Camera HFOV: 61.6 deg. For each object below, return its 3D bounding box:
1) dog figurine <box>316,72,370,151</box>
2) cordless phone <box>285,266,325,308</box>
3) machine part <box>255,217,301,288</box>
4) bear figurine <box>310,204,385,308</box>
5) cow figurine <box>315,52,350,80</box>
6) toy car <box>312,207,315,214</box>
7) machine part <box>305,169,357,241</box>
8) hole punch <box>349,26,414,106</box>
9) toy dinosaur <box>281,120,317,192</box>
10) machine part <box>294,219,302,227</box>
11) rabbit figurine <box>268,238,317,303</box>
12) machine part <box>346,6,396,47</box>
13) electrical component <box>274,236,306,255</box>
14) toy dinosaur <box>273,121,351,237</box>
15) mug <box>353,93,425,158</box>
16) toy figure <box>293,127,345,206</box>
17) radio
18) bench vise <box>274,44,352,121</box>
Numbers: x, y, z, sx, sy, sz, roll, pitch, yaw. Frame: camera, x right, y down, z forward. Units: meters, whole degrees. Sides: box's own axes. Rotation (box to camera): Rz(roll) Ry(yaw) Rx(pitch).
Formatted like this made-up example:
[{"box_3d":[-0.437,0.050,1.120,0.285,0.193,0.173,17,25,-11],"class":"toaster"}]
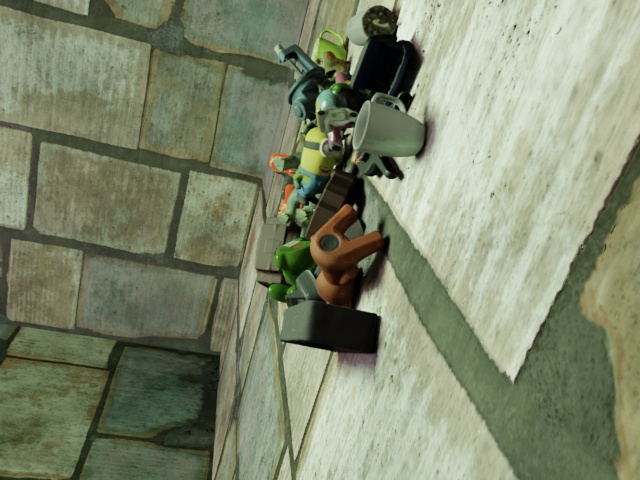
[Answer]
[{"box_3d":[0.062,-0.309,1.164,0.191,0.109,0.219,57,-148,-53],"class":"dog figurine"},{"box_3d":[0.003,0.111,1.214,0.184,0.089,0.146,-61,-32,-45],"class":"cordless phone"},{"box_3d":[-0.120,0.043,1.586,0.201,0.087,0.201,46,-130,-70],"class":"machine part"},{"box_3d":[0.049,0.049,1.030,0.120,0.132,0.195,47,166,34],"class":"bear figurine"},{"box_3d":[0.019,-0.460,1.572,0.194,0.127,0.085,94,179,-53],"class":"cow figurine"},{"box_3d":[-0.003,-0.004,1.369,0.074,0.056,0.201,-116,37,-60],"class":"toy car"},{"box_3d":[0.023,-0.070,1.197,0.179,0.056,0.179,23,-89,-87],"class":"machine part"},{"box_3d":[0.132,-0.323,1.025,0.116,0.092,0.142,-35,-29,-49],"class":"hole punch"},{"box_3d":[-0.036,-0.266,1.634,0.471,0.105,0.198,137,145,-65],"class":"toy dinosaur"},{"box_3d":[-0.058,-0.073,1.708,0.139,0.039,0.084,-155,71,-75],"class":"machine part"},{"box_3d":[-0.039,0.095,1.274,0.159,0.121,0.170,-32,-67,-50],"class":"rabbit figurine"},{"box_3d":[0.113,-0.489,1.236,0.243,0.079,0.079,-119,42,-70],"class":"machine part"},{"box_3d":[-0.064,0.028,1.461,0.074,0.119,0.048,116,161,-56],"class":"electrical component"},{"box_3d":[-0.020,-0.152,1.428,0.192,0.131,0.404,-37,-27,-31],"class":"toy dinosaur"},{"box_3d":[0.117,-0.185,0.888,0.081,0.107,0.109,128,155,-62],"class":"mug"},{"box_3d":[-0.012,-0.171,1.241,0.082,0.089,0.180,-40,-25,-61],"class":"toy figure"},{"box_3d":[0.008,0.165,0.998,0.229,0.131,0.073,142,140,-70],"class":"radio"},{"box_3d":[-0.012,-0.400,1.325,0.224,0.240,0.129,-38,-8,-18],"class":"bench vise"}]
